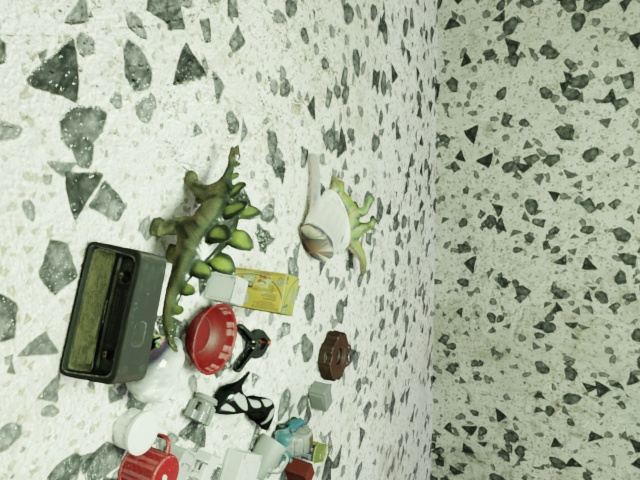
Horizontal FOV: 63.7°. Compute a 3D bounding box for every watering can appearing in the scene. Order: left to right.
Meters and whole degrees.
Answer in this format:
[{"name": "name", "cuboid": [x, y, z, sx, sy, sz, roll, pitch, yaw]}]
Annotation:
[{"name": "watering can", "cuboid": [0.005, -0.082, 1.623, 0.341, 0.104, 0.229, 61, 41, -33]}]

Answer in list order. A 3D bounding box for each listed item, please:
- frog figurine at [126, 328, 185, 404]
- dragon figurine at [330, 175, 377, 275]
[{"name": "frog figurine", "cuboid": [-0.310, 0.264, 1.007, 0.140, 0.122, 0.157, -79, 149, -59]}, {"name": "dragon figurine", "cuboid": [0.088, -0.033, 1.834, 0.245, 0.122, 0.405, -19, 110, -44]}]
